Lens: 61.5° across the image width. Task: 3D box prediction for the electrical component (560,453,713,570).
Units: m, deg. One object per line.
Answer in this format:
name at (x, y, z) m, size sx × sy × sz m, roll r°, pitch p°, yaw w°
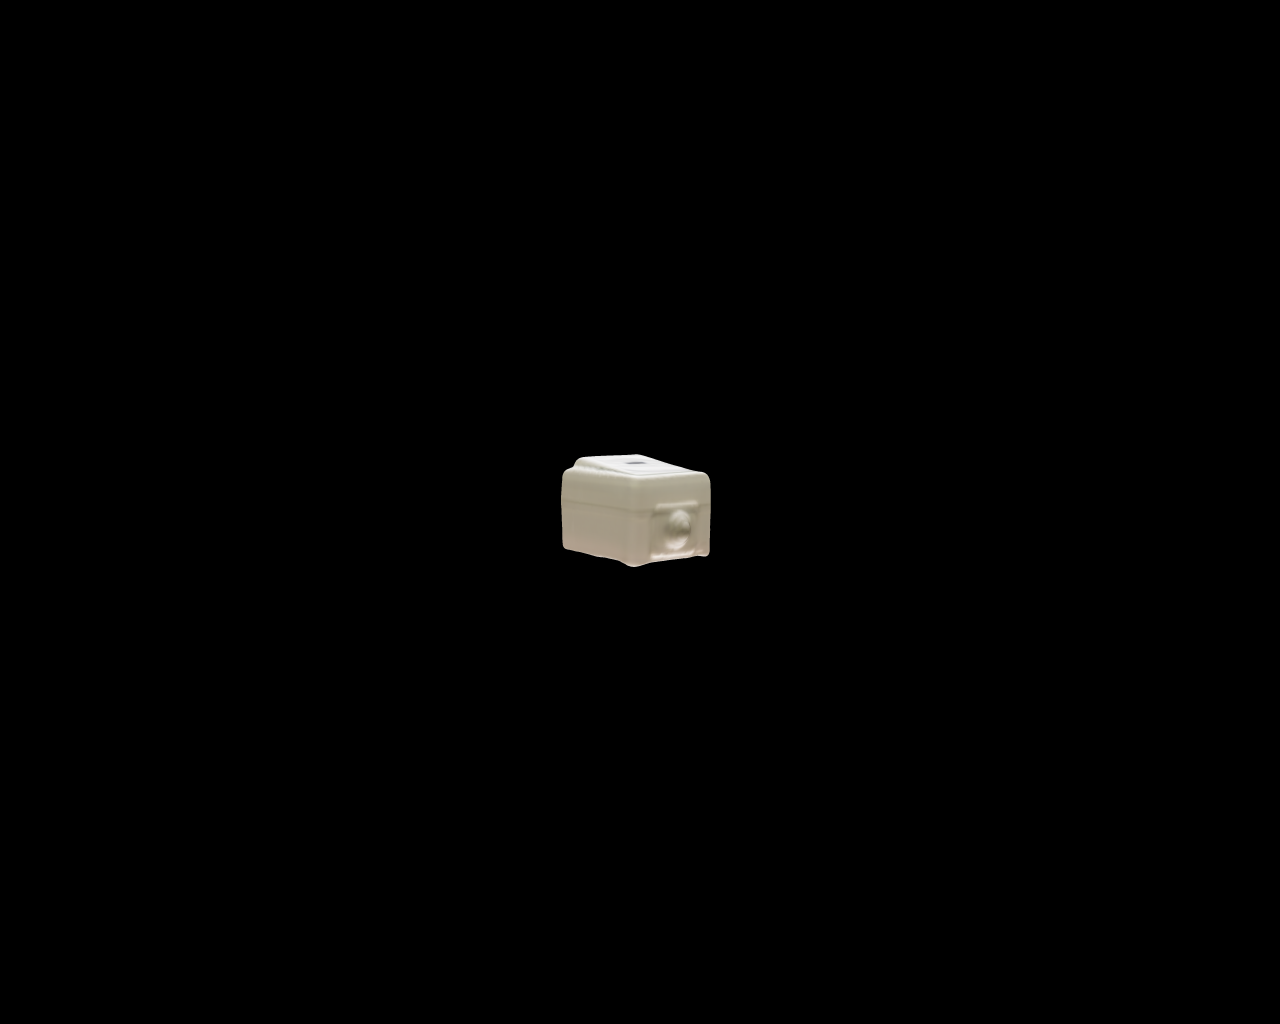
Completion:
electrical component at (0.001, -0.003, 0.650) m, size 0.062 × 0.061 × 0.096 m, roll -5°, pitch 9°, yaw -35°
